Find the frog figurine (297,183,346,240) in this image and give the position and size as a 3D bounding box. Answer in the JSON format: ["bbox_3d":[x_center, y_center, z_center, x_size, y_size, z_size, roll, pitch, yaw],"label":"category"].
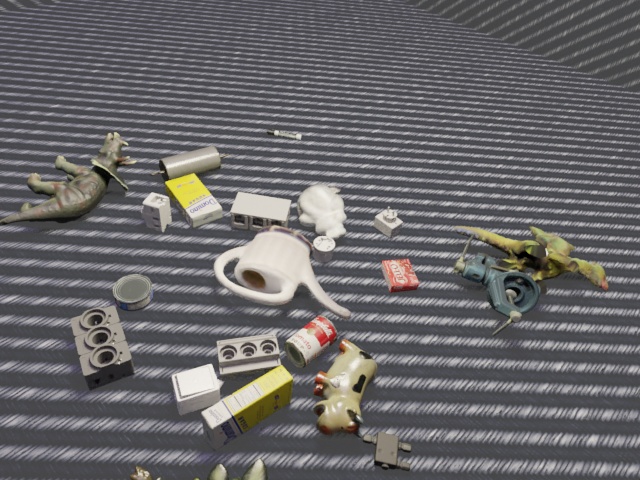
[{"bbox_3d":[0.004,-0.071,1.408,0.136,0.120,0.163,-21,49,17],"label":"frog figurine"}]

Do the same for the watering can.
[{"bbox_3d":[-0.076,0.077,1.235,0.348,0.101,0.230,15,42,9],"label":"watering can"}]

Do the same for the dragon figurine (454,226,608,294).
[{"bbox_3d":[0.590,0.026,1.417,0.414,0.120,0.245,32,31,22],"label":"dragon figurine"}]
